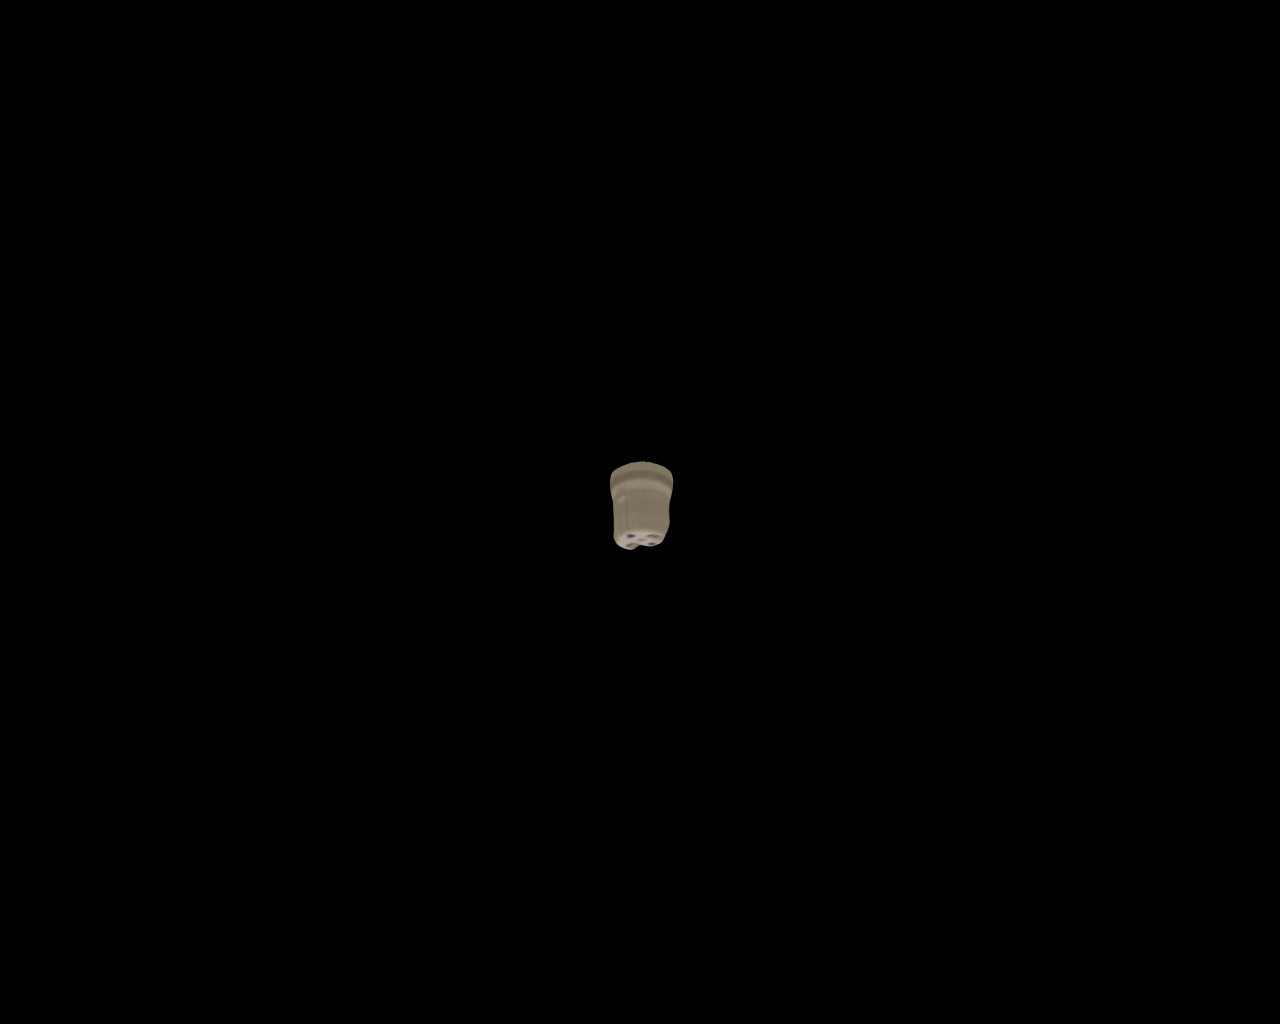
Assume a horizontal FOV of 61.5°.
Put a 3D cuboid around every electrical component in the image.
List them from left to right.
[{"bbox_3d":[0.001,-0.003,0.650,0.040,0.046,0.040,0,-28,0],"label":"electrical component"}]
